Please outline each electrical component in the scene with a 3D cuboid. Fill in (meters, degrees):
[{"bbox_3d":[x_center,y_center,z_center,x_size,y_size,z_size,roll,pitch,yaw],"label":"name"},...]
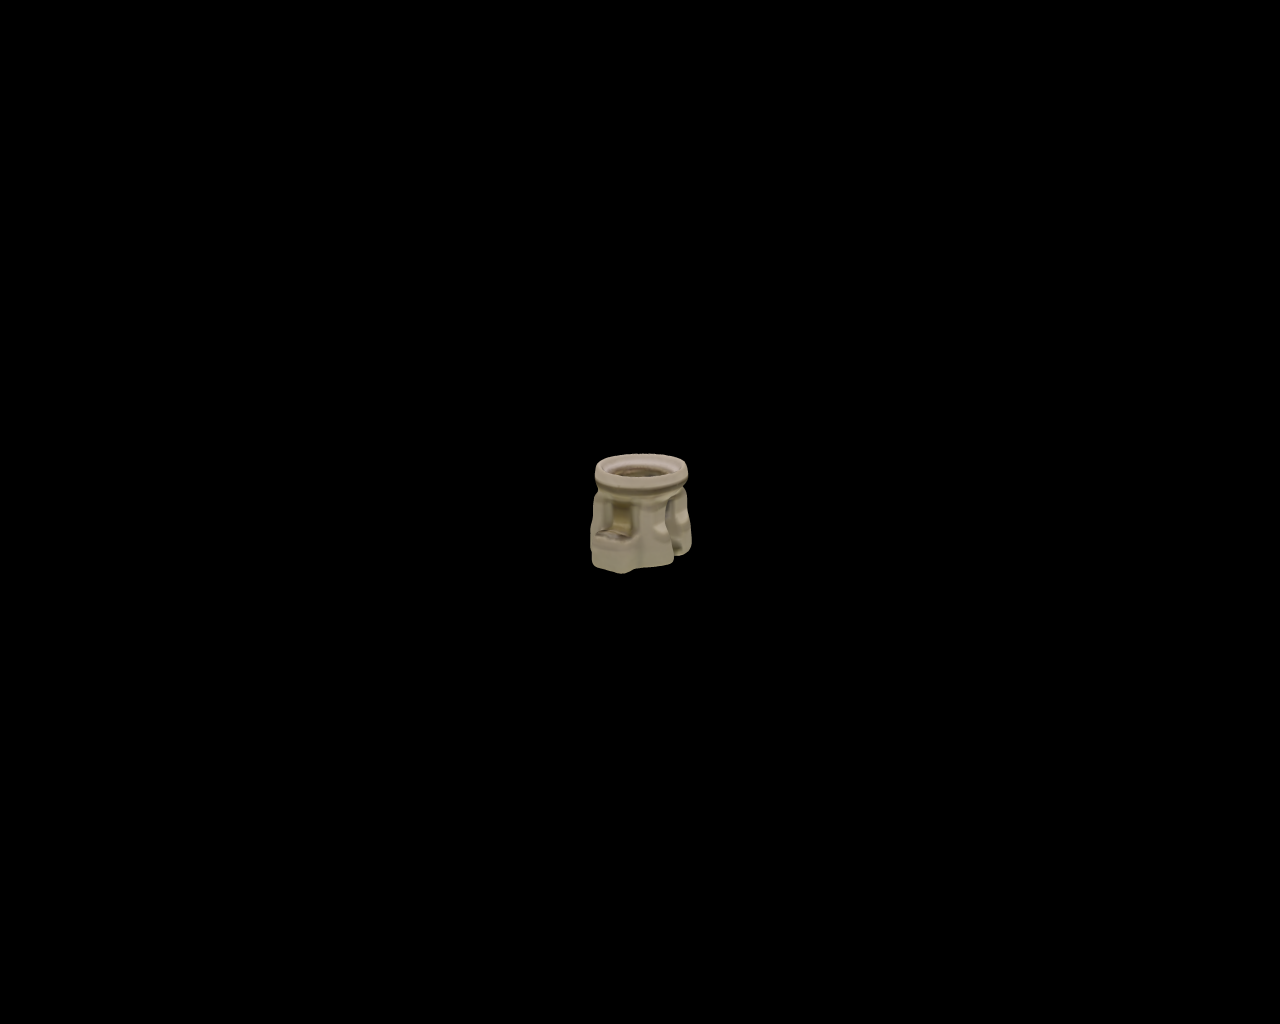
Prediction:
[{"bbox_3d":[0.001,-0.003,0.650,0.058,0.056,0.078,11,21,30],"label":"electrical component"}]
